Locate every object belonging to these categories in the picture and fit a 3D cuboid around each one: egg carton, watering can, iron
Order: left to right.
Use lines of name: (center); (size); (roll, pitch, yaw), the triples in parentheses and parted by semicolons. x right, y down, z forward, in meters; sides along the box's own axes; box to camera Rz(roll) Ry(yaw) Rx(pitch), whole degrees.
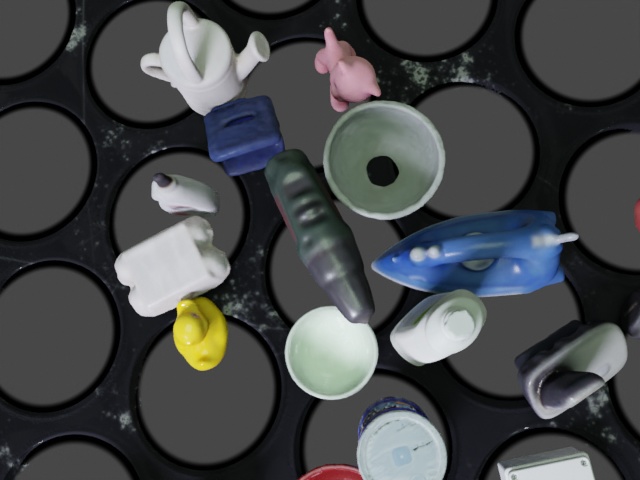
egg carton: (-0.207, 0.039, 0.806); (0.150, 0.069, 0.107); (-28, 81, -1)
watering can: (-0.159, -0.253, 0.783); (0.173, 0.194, 0.101); (-26, 81, 0)
iron: (0.197, 0.017, 0.749); (0.258, 0.141, 0.119); (-7, 81, 3)

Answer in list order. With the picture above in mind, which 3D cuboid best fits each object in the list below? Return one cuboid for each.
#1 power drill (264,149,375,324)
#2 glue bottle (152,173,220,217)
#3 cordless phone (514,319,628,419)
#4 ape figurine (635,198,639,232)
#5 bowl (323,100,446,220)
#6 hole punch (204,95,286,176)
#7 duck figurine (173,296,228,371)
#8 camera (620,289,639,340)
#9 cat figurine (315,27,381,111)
power drill: (0.007, 0.003, 0.728); (0.075, 0.208, 0.229); (-28, 81, -1)
glue bottle: (-0.190, -0.063, 0.768); (0.078, 0.173, 0.037); (-3, 81, 4)
cordless phone: (0.325, 0.160, 0.698); (0.147, 0.185, 0.094); (-37, 81, -2)
ape figurine: (0.470, -0.036, 0.765); (0.078, 0.092, 0.076); (-25, 81, 0)
bowl: (0.089, -0.105, 0.807); (0.167, 0.075, 0.167); (0, 82, 4)
hole punch: (-0.111, -0.156, 0.818); (0.108, 0.091, 0.101); (-18, 81, 1)
duck figurine: (-0.170, 0.127, 0.783); (0.077, 0.086, 0.104); (-15, 81, 1)
camera: (0.477, 0.098, 0.740); (0.136, 0.101, 0.143); (20, 83, 6)
cat figurine: (0.037, -0.240, 0.808); (0.067, 0.118, 0.128); (-25, 81, 0)
